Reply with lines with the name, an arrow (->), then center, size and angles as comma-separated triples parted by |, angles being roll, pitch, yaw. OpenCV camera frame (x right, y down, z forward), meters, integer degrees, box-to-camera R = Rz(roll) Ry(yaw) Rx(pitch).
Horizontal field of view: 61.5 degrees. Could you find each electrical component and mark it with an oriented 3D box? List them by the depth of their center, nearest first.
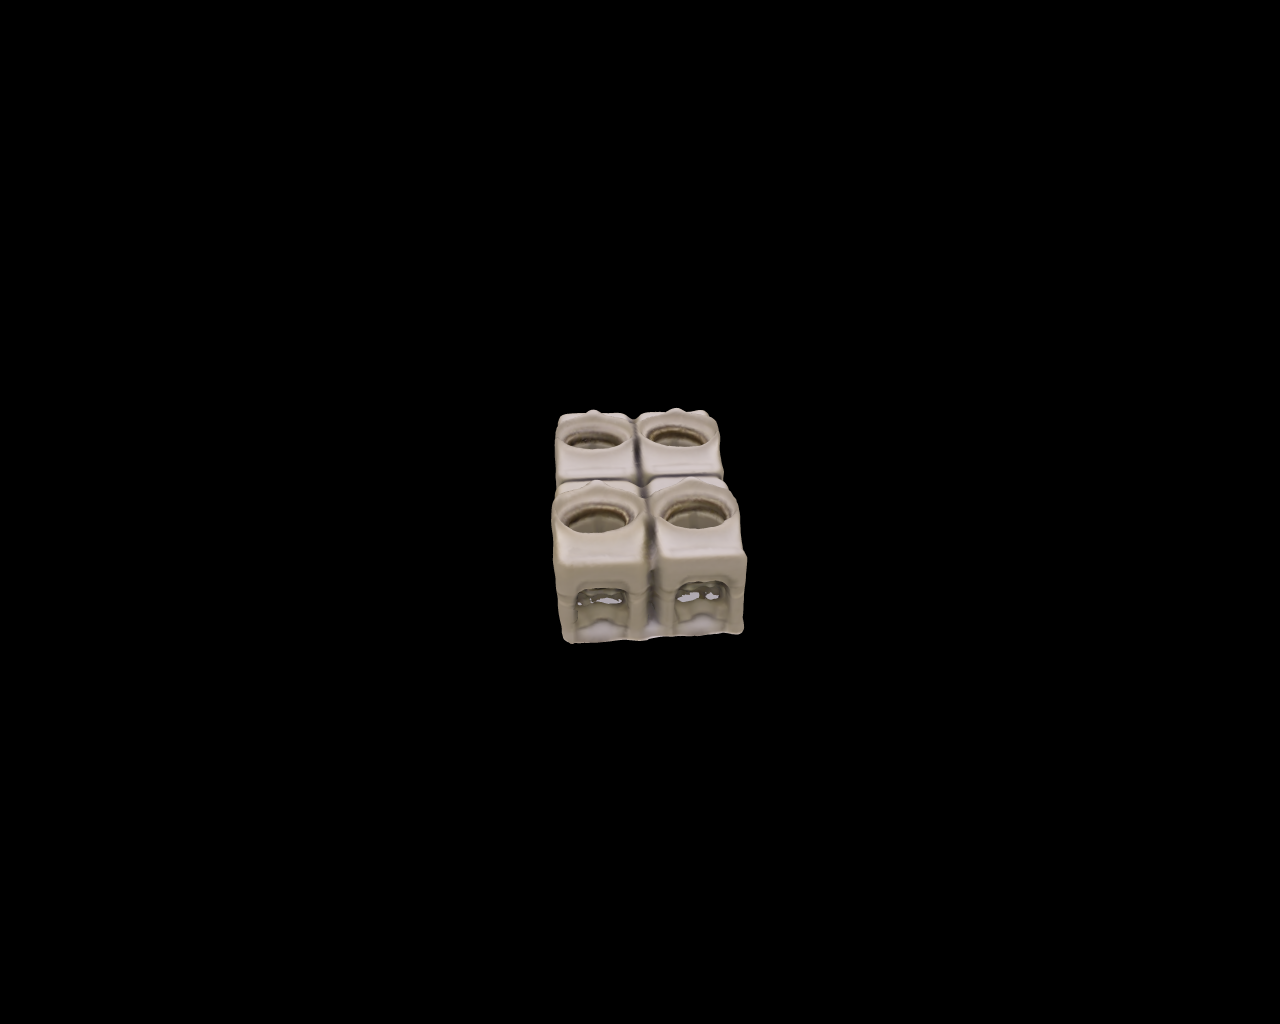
electrical component -> 0.001, -0.003, 0.650 | 0.105, 0.060, 0.186 | -2, 31, -3
